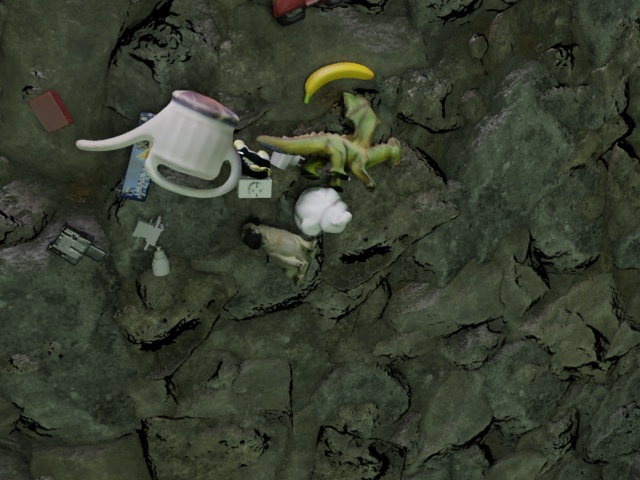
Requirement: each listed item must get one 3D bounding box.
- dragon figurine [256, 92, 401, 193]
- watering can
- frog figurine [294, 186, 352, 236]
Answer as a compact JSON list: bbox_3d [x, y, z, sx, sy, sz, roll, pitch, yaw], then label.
[{"bbox_3d":[0.053,-0.262,1.314,0.407,0.122,0.245,25,75,-28],"label":"dragon figurine"},{"bbox_3d":[-0.323,-0.223,1.127,0.346,0.105,0.223,20,98,-24],"label":"watering can"},{"bbox_3d":[0.004,-0.066,1.318,0.137,0.161,0.121,-46,115,0],"label":"frog figurine"}]
